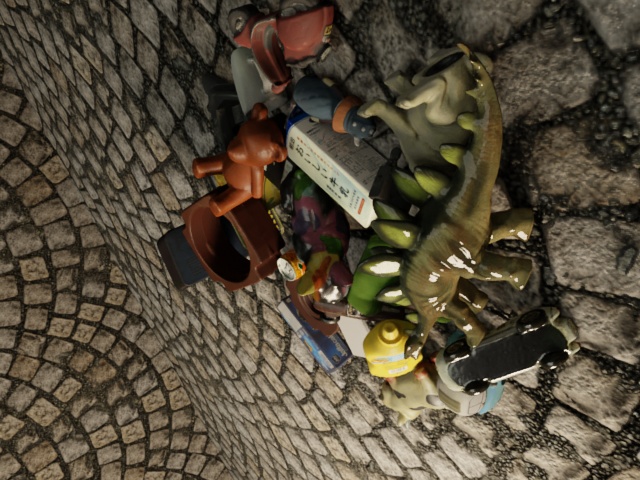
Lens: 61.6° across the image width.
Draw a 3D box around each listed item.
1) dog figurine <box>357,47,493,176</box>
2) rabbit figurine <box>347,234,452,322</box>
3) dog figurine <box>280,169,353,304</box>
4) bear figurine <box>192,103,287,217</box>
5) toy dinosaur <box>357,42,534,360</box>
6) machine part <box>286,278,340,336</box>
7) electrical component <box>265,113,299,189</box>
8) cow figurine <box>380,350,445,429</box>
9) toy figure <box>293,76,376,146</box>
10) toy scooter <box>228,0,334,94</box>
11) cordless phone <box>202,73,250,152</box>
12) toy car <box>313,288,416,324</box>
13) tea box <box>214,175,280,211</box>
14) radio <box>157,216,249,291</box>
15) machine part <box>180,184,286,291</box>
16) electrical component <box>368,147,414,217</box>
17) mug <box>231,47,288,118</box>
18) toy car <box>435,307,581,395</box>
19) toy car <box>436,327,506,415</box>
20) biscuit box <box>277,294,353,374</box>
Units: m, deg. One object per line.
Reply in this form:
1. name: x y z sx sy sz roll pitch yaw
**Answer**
1. dog figurine: 0.163 -0.123 0.661 0.190 0.121 0.172 52 156 -21
2. rabbit figurine: 0.150 0.057 0.848 0.170 0.121 0.159 27 135 13
3. dog figurine: -0.002 -0.003 0.882 0.219 0.109 0.191 -96 -7 -56
4. bear figurine: -0.135 -0.134 0.914 0.120 0.132 0.196 64 159 6
5. toy dinosaur: 0.157 -0.001 0.663 0.199 0.105 0.470 14 130 2
6. machine part: -0.003 0.125 1.158 0.180 0.056 0.179 37 146 30
7. electrical component: -0.073 -0.161 0.986 0.134 0.058 0.114 47 147 16
8. cow figurine: 0.183 0.287 1.019 0.127 0.085 0.195 58 145 0
9. toy figure: 0.027 -0.198 0.807 0.155 0.058 0.064 36 150 24
10. toy scooter: -0.049 -0.287 0.791 0.184 0.075 0.135 3 121 37
11. cordless phone: -0.190 -0.250 1.070 0.184 0.089 0.146 42 149 44
12. toy car: 0.084 0.118 0.949 0.202 0.053 0.089 9 114 14
13. tea box: -0.150 -0.125 1.120 0.170 0.068 0.098 22 135 47
14. radio: -0.246 0.007 1.226 0.073 0.229 0.131 -22 96 56
15. machine part: -0.177 -0.007 1.091 0.201 0.087 0.201 -23 99 48
16. electrical component: 0.117 -0.070 0.763 0.078 0.102 0.045 35 166 -29
17. mug: -0.110 -0.274 0.902 0.109 0.081 0.107 157 89 -82
18. toy car: 0.258 0.156 0.754 0.202 0.056 0.073 -30 92 28
19. toy car: 0.234 0.224 0.864 0.109 0.103 0.161 33 140 37
20. biscuit box: -0.012 0.210 1.245 0.203 0.063 0.059 51 149 9
